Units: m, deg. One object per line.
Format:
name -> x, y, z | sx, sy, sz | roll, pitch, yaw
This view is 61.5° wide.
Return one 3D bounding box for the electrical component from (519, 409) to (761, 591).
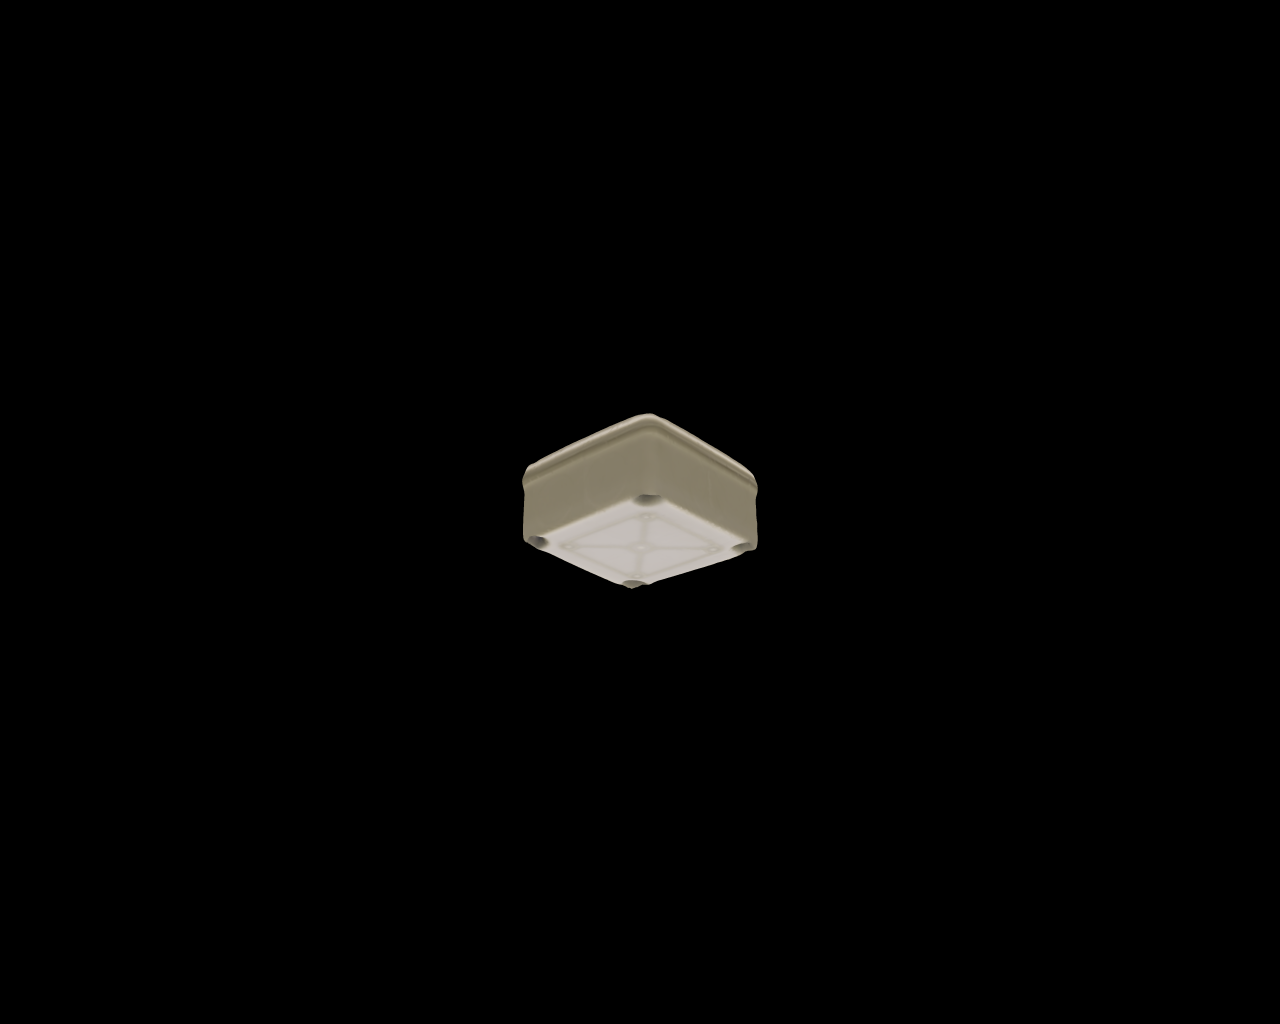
electrical component -> 0.001, -0.003, 0.650 | 0.108, 0.056, 0.108 | -21, -33, 36
